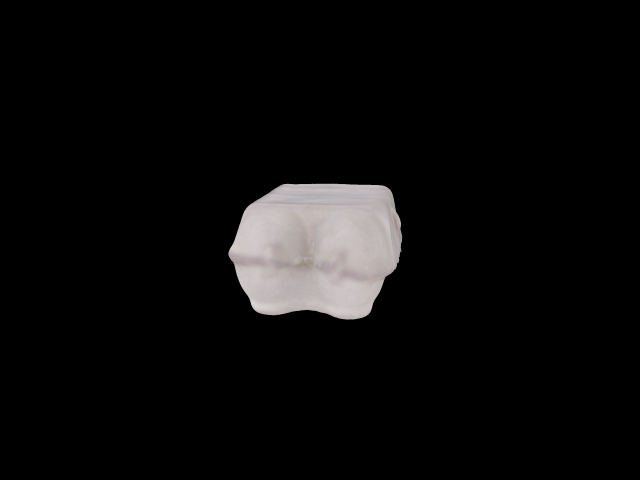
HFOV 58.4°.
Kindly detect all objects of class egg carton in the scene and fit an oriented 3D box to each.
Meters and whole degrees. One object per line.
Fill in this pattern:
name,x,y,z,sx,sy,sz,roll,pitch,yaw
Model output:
egg carton,0.004,0.001,0.400,0.107,0.069,0.150,2,14,8
